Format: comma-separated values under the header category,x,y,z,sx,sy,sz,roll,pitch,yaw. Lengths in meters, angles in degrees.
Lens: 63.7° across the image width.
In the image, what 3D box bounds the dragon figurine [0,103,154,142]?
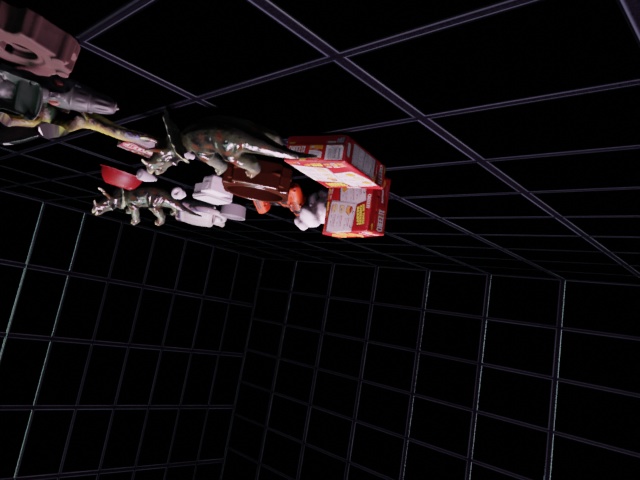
category,x,y,z,sx,sy,sz,roll,pitch,yaw
dragon figurine,-0.613,-0.303,1.238,0.408,0.122,0.245,16,-174,-26

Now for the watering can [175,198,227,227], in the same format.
category,x,y,z,sx,sy,sz,roll,pitch,yaw
watering can,-0.523,-0.108,2.281,0.224,0.105,0.345,12,170,-6

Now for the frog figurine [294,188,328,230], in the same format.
category,x,y,z,sx,sy,sz,roll,pitch,yaw
frog figurine,0.005,-0.081,1.614,0.138,0.162,0.120,14,151,44
